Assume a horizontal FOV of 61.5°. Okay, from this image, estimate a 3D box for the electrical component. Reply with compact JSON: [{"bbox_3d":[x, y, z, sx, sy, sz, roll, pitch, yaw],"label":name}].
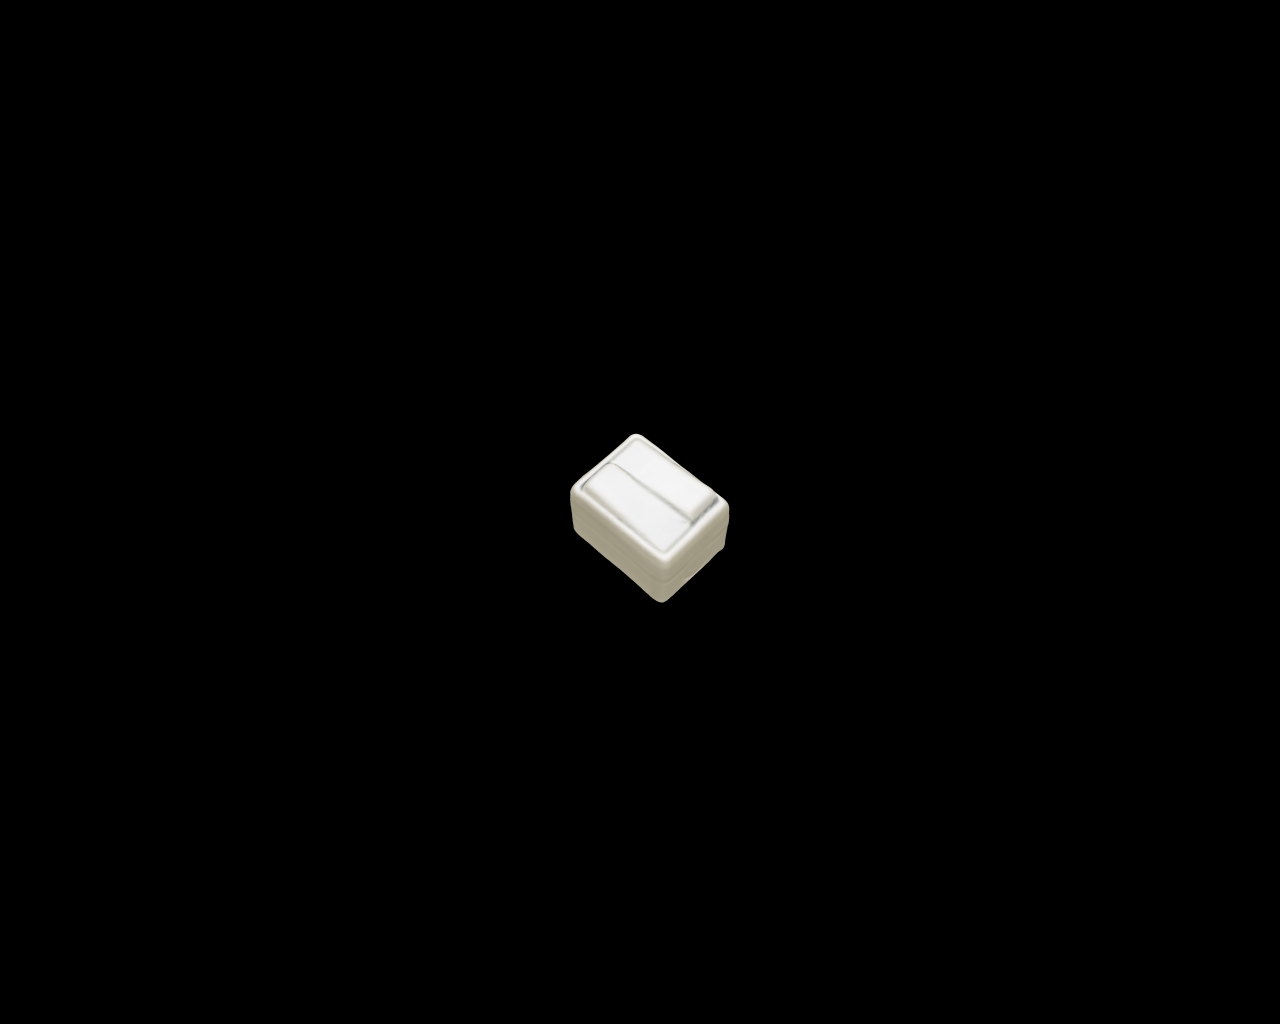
[{"bbox_3d":[0.001,-0.003,0.650,0.096,0.062,0.061,39,-24,22],"label":"electrical component"}]
